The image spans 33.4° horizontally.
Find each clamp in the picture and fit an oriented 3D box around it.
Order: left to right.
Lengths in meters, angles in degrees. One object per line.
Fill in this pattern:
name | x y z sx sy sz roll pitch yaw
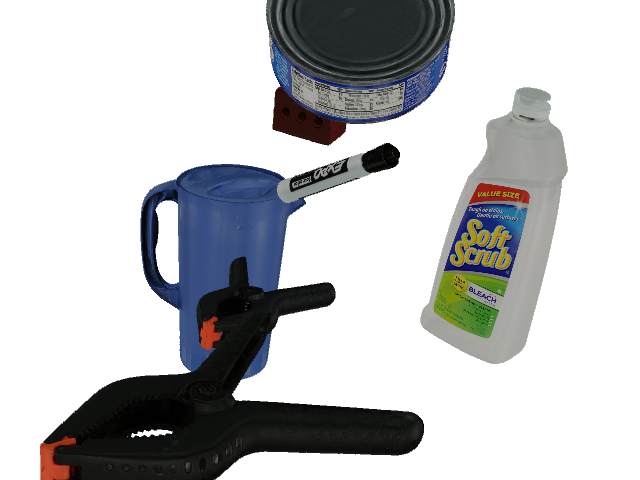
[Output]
clamp | -0.068 0.097 0.624 0.209 0.036 0.165 -9 26 -31
clamp | -0.077 0.060 1.065 0.120 0.039 0.171 14 21 32

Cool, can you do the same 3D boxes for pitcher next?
pitcher | -0.119 0.038 1.262 0.149 0.243 0.144 21 26 33

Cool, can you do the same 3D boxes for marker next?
marker | 0.013 -0.051 0.816 0.020 0.020 0.121 0 -12 -45

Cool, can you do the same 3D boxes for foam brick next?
foam brick | -0.012 -0.153 1.267 0.078 0.053 0.051 18 31 20

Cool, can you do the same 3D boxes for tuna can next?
tuna can | 0.018 -0.097 0.496 0.086 0.086 0.034 0 -30 1

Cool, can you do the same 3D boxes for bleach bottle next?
bleach bottle | 0.157 -0.017 0.948 0.103 0.251 0.067 28 37 32
